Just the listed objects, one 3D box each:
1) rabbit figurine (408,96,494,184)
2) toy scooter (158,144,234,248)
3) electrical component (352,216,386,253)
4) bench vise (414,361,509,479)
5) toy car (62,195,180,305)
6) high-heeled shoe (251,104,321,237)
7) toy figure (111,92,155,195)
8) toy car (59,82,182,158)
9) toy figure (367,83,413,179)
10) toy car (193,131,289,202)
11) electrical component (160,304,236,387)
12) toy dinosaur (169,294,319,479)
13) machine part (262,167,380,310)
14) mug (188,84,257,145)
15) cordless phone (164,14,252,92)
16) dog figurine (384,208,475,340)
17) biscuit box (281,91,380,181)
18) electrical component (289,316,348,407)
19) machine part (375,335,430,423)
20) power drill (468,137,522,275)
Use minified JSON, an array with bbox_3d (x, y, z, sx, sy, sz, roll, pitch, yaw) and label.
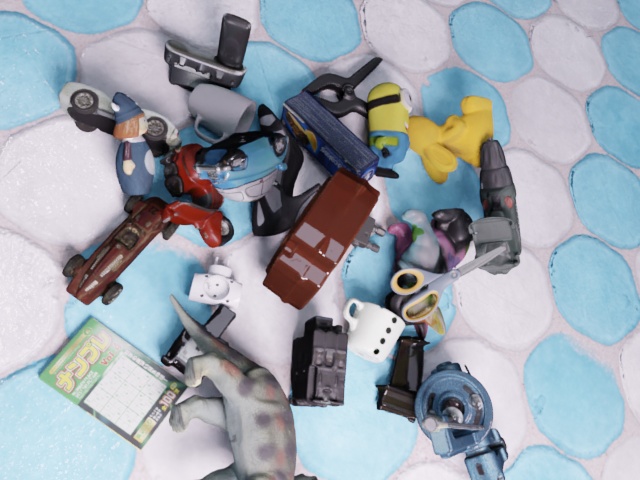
[{"bbox_3d":[0.248,-0.196,1.070,0.173,0.122,0.162,7,77,-1],"label":"rabbit figurine"},{"bbox_3d":[-0.209,-0.074,0.854,0.135,0.075,0.184,-1,70,-58],"label":"toy scooter"},{"bbox_3d":[0.072,-0.017,0.978,0.094,0.021,0.063,26,65,-8],"label":"electrical component"},{"bbox_3d":[0.208,0.292,0.807,0.240,0.129,0.223,26,53,-59],"label":"bench vise"},{"bbox_3d":[-0.305,0.010,0.831,0.089,0.053,0.202,39,62,-4],"label":"toy car"},{"bbox_3d":[-0.097,-0.123,0.955,0.145,0.086,0.249,-33,62,5],"label":"high-heeled shoe"},{"bbox_3d":[-0.289,-0.148,0.828,0.058,0.064,0.154,-10,111,-30],"label":"toy figure"},{"bbox_3d":[-0.327,-0.196,0.887,0.202,0.073,0.056,20,66,-10],"label":"toy car"},{"bbox_3d":[0.128,-0.208,1.019,0.089,0.082,0.180,8,90,-13],"label":"toy figure"},{"bbox_3d":[-0.118,-0.112,0.856,0.162,0.109,0.102,-40,128,-47],"label":"toy car"},{"bbox_3d":[-0.178,0.154,0.818,0.075,0.047,0.119,34,63,-4],"label":"electrical component"},{"bbox_3d":[-0.095,0.264,0.746,0.192,0.131,0.405,5,68,-43],"label":"toy dinosaur"},{"bbox_3d":[-0.002,-0.003,0.849,0.087,0.201,0.201,33,64,-2],"label":"machine part"},{"bbox_3d":[-0.183,-0.219,0.947,0.107,0.080,0.109,29,71,7],"label":"mug"},{"bbox_3d":[-0.192,-0.331,0.922,0.146,0.184,0.088,18,70,-11],"label":"cordless phone"},{"bbox_3d":[0.199,0.061,0.946,0.191,0.108,0.219,-2,75,-21],"label":"dog figurine"},{"bbox_3d":[0.015,-0.180,0.981,0.063,0.059,0.203,-36,72,-27],"label":"biscuit box"},{"bbox_3d":[-0.003,0.187,0.825,0.058,0.115,0.134,11,67,-19],"label":"electrical component"},{"bbox_3d":[0.142,0.226,0.901,0.084,0.039,0.139,21,66,-4],"label":"machine part"},{"bbox_3d":[0.313,-0.049,0.963,0.207,0.086,0.231,-60,138,-61],"label":"power drill"}]
